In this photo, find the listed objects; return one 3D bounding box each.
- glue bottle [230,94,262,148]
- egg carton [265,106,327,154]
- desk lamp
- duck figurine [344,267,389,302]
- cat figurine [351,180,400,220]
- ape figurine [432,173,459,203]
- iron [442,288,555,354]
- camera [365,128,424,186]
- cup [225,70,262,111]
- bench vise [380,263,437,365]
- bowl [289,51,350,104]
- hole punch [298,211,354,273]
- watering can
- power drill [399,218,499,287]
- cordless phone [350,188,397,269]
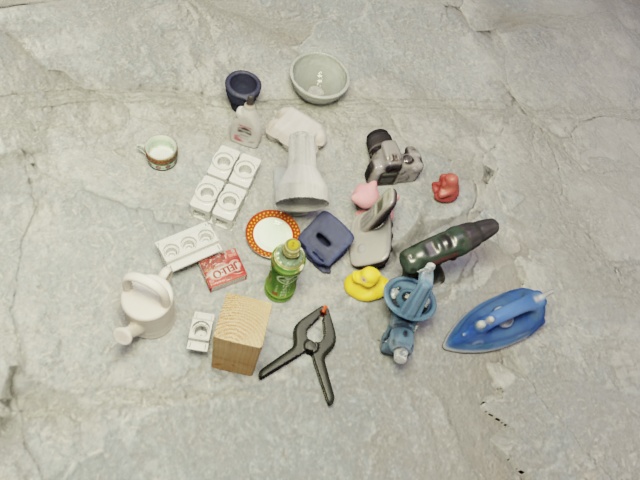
[{"bbox_3d":[-0.176,-0.293,1.390,0.078,0.173,0.037,15,60,-4],"label":"glue bottle"},{"bbox_3d":[-0.060,-0.272,1.464,0.150,0.069,0.107,32,61,5],"label":"egg carton"},{"bbox_3d":[-0.051,-0.135,1.311,0.118,0.213,0.203,1,62,-12],"label":"desk lamp"},{"bbox_3d":[0.113,0.092,1.301,0.104,0.086,0.077,7,61,-9],"label":"duck figurine"},{"bbox_3d":[0.130,-0.099,1.387,0.128,0.117,0.067,5,62,-9],"label":"cat figurine"},{"bbox_3d":[0.327,-0.140,1.466,0.076,0.092,0.078,36,61,8],"label":"ape figurine"},{"bbox_3d":[0.405,0.178,1.288,0.259,0.141,0.118,-19,68,-21],"label":"iron"},{"bbox_3d":[0.182,-0.223,1.473,0.143,0.101,0.136,-7,64,-15],"label":"camera"},{"bbox_3d":[-0.194,-0.361,1.467,0.092,0.095,0.117,-17,67,-20],"label":"cup"},{"bbox_3d":[0.202,0.152,1.212,0.121,0.219,0.207,0,63,-12],"label":"bench vise"},{"bbox_3d":[-0.005,-0.426,1.554,0.167,0.074,0.167,5,62,-10],"label":"bowl"},{"bbox_3d":[0.012,0.005,1.321,0.108,0.091,0.101,42,62,11],"label":"hole punch"},{"bbox_3d":[-0.339,0.125,1.122,0.101,0.194,0.173,6,62,-9],"label":"watering can"},{"bbox_3d":[0.272,0.036,1.294,0.230,0.208,0.075,-19,68,-21],"label":"power drill"},{"bbox_3d":[0.131,-0.025,1.309,0.094,0.185,0.147,6,62,-9],"label":"cordless phone"}]
